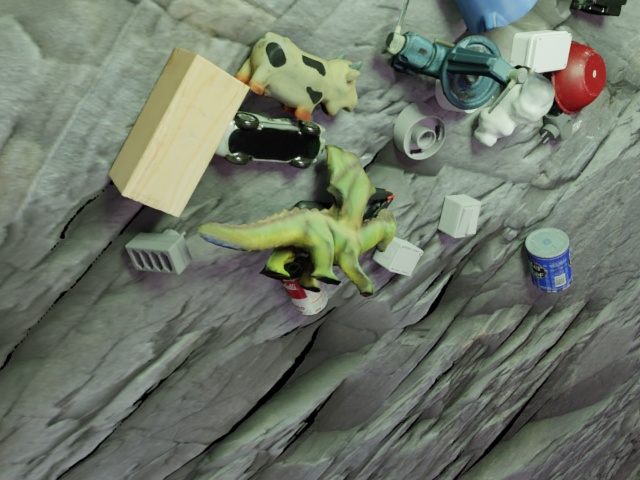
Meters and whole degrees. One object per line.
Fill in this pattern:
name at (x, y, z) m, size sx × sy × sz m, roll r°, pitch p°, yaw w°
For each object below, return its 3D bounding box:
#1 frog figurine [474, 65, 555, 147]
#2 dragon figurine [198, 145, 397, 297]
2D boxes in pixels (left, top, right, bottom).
frog figurine at (0.389, -0.257, 1.033) m, size 0.122 × 0.139 × 0.158 m, roll 15°, pitch 103°, yaw -20°
dragon figurine at (0.003, -0.043, 0.859) m, size 0.406 × 0.122 × 0.246 m, roll 28°, pitch 68°, yaw -42°
